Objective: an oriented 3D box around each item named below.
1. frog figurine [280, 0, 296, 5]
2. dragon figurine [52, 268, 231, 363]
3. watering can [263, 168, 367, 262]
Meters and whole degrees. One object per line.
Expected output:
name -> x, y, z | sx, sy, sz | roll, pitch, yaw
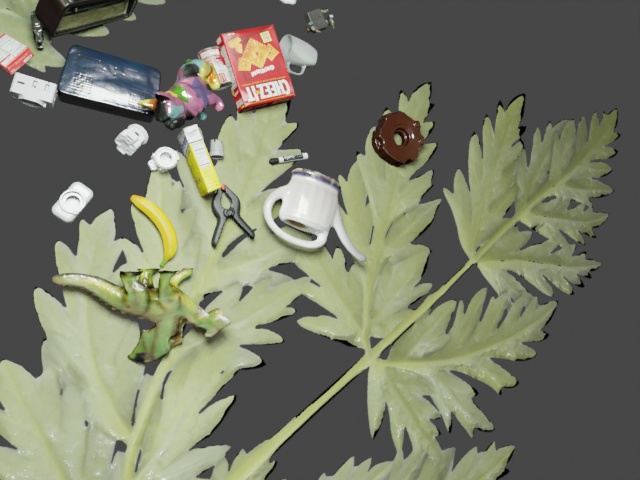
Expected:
frog figurine -> -0.091, -0.785, 1.517 | 0.138, 0.121, 0.160 | 27, 82, 13
dragon figurine -> -0.426, 0.187, 1.265 | 0.411, 0.122, 0.242 | -2, 94, -17
watering can -> 0.005, -0.075, 1.487 | 0.346, 0.103, 0.227 | 20, 76, -22
